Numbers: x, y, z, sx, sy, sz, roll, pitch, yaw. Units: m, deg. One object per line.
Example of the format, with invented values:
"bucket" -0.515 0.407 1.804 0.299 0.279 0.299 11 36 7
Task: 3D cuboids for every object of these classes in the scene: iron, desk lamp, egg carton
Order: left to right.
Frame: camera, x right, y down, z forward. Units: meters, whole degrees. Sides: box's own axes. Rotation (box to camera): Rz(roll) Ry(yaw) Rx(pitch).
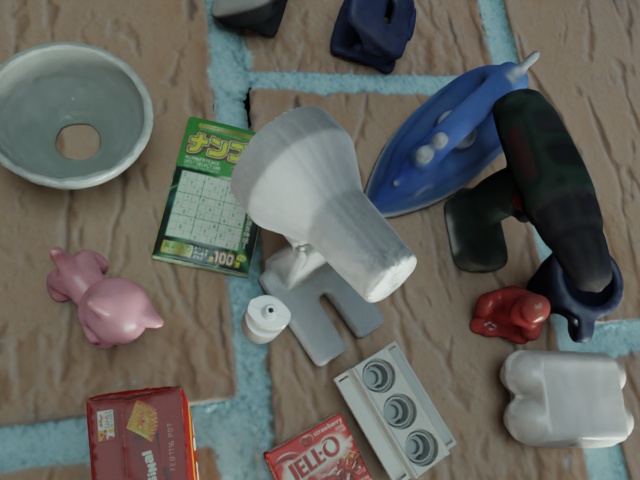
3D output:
"desk lamp" 0.005 0.002 0.562 0.118 0.213 0.203 -32 82 -21
"iron" 0.157 -0.125 0.680 0.118 0.141 0.259 46 68 4
"egg carton" 0.277 0.180 0.648 0.150 0.069 0.107 3 71 -13

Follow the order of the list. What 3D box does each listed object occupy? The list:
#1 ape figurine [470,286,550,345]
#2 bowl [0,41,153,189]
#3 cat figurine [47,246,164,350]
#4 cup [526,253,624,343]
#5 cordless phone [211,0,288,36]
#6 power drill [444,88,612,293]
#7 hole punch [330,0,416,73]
"ape figurine" 0.226 0.083 0.655 0.076 0.092 0.078 -38 84 -21
"bowl" -0.263 -0.121 0.612 0.168 0.074 0.167 4 71 -12
"cat figurine" -0.209 0.055 0.544 0.128 0.117 0.067 45 68 4
"cup" 0.288 0.068 0.673 0.092 0.095 0.118 12 70 -9
"cordless phone" -0.068 -0.350 0.675 0.094 0.185 0.147 13 70 -9
"power drill" 0.219 -0.035 0.629 0.076 0.208 0.229 -4 73 -14
"hole punch" 0.077 -0.290 0.741 0.101 0.091 0.109 17 69 -8
